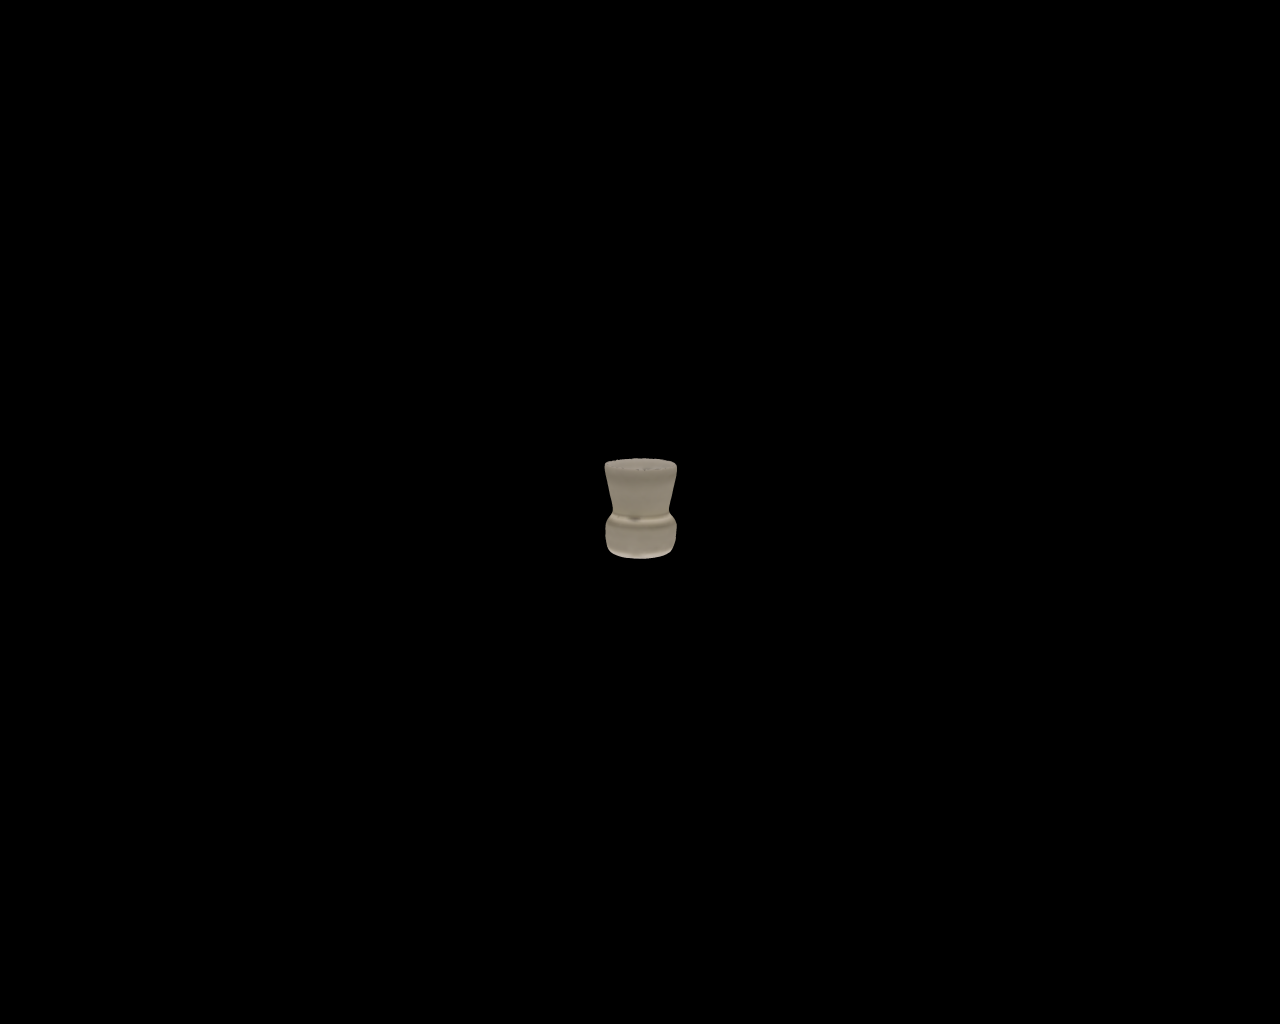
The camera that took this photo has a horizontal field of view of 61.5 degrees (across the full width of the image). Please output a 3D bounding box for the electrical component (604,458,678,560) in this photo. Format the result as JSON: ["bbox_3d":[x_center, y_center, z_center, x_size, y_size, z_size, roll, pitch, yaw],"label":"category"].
[{"bbox_3d":[0.001,-0.003,0.650,0.045,0.055,0.045,0,11,0],"label":"electrical component"}]
